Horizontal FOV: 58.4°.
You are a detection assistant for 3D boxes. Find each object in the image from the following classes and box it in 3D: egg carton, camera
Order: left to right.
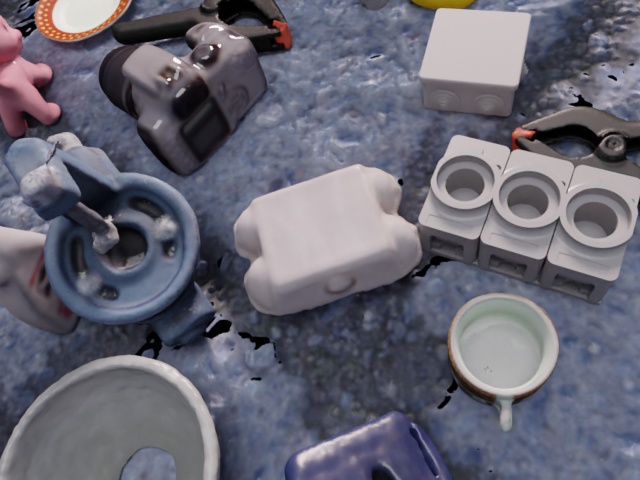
[{"bbox_3d":[-0.150,-0.163,0.576,0.136,0.101,0.143,32,74,24],"label":"camera"},{"bbox_3d":[0.004,0.002,0.482,0.150,0.069,0.107,-19,62,2],"label":"egg carton"}]

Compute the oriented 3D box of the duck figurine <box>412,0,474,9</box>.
[{"bbox_3d":[0.121,-0.300,0.595,0.104,0.086,0.077,37,77,25],"label":"duck figurine"}]

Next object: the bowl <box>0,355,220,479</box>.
[{"bbox_3d":[-0.143,0.175,0.425,0.167,0.075,0.167,-5,64,10],"label":"bowl"}]

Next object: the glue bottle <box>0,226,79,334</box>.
[{"bbox_3d":[-0.251,0.017,0.469,0.037,0.173,0.078,1,65,13],"label":"glue bottle"}]

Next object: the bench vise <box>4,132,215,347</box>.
[{"bbox_3d":[-0.186,-0.019,0.446,0.206,0.220,0.121,31,74,23],"label":"bench vise"}]

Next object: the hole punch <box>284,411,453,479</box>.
[{"bbox_3d":[0.040,0.174,0.378,0.101,0.091,0.108,-28,62,-2],"label":"hole punch"}]

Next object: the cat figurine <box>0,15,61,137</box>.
[{"bbox_3d":[-0.352,-0.195,0.625,0.067,0.118,0.127,-26,62,-1],"label":"cat figurine"}]
